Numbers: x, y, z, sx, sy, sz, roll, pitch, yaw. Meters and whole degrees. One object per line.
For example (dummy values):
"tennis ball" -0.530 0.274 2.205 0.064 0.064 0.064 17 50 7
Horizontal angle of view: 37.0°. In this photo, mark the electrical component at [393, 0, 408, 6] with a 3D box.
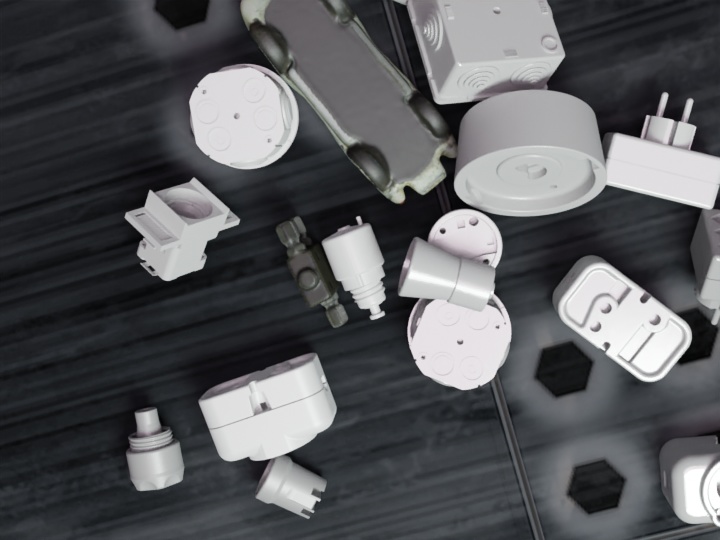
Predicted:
"electrical component" 0.015 -0.247 0.795 0.077 0.043 0.079 23 98 1

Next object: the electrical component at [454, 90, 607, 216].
"electrical component" 0.122 -0.089 0.777 0.108 0.108 0.060 -1 67 4

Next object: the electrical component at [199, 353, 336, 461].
"electrical component" -0.070 0.110 0.842 0.095 0.053 0.059 -20 95 7

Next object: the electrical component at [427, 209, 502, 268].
"electrical component" 0.079 -0.020 0.816 0.055 0.047 0.055 1 98 4

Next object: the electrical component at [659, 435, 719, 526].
"electrical component" 0.282 0.159 0.818 0.095 0.059 0.053 -5 97 5

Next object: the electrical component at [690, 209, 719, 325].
"electrical component" 0.272 0.005 0.800 0.047 0.065 0.076 8 127 3

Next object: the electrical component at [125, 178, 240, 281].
"electrical component" -0.137 -0.029 0.820 0.042 0.081 0.063 41 128 23

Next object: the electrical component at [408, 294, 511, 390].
"electrical component" 0.076 0.050 0.824 0.080 0.051 0.080 1 97 4

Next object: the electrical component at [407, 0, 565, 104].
"electrical component" 0.090 -0.171 0.767 0.100 0.048 0.099 -8 69 -17

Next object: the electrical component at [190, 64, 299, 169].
"electrical component" -0.089 -0.116 0.815 0.080 0.051 0.080 1 97 4

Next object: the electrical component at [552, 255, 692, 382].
"electrical component" 0.195 0.034 0.809 0.095 0.059 0.053 37 99 -1

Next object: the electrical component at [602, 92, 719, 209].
"electrical component" 0.225 -0.092 0.796 0.083 0.047 0.075 14 98 3

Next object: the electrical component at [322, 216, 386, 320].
"electrical component" 0.000 0.000 0.829 0.040 0.040 0.078 -20 96 7

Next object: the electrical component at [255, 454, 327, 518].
"electrical component" -0.055 0.172 0.857 0.046 0.040 0.040 27 99 -5

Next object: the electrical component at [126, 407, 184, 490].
"electrical component" -0.166 0.141 0.859 0.043 0.043 0.062 -9 95 6

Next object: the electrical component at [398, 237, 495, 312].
"electrical component" 0.064 0.006 0.776 0.065 0.044 0.044 16 98 -3
